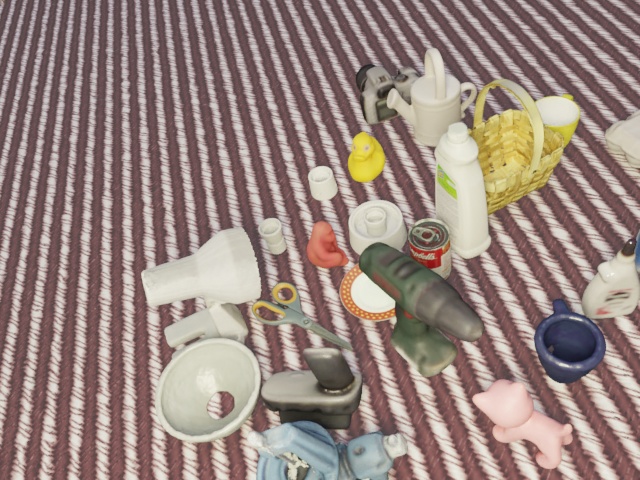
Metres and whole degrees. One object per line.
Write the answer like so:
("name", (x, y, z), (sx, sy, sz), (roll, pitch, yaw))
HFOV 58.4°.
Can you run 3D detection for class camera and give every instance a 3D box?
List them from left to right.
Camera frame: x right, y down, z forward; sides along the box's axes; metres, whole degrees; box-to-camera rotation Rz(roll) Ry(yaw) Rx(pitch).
("camera", (0.144, -0.351, 1.285), (0.143, 0.101, 0.136), (-21, 49, -4))

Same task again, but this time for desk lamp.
("desk lamp", (-0.181, 0.094, 0.922), (0.203, 0.214, 0.117), (-26, 50, -8))

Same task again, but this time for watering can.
("watering can", (0.226, -0.290, 1.153), (0.173, 0.194, 0.100), (-28, 50, -10))

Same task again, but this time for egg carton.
("egg carton", (0.607, -0.175, 1.048), (0.107, 0.069, 0.150), (-28, 50, -10))

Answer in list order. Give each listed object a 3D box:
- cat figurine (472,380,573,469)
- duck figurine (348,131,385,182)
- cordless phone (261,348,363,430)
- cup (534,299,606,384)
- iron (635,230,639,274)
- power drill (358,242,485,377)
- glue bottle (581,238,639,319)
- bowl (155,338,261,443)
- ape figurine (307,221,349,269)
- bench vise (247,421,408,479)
("cat figurine", (0.271, 0.233, 0.761), (0.127, 0.118, 0.067), (22, 59, 28))
("duck figurine", (0.091, -0.183, 1.169), (0.077, 0.086, 0.104), (6, 53, 19))
("cordless phone", (-0.019, 0.194, 0.819), (0.147, 0.185, 0.094), (-5, 50, 10))
("cup", (0.349, 0.153, 0.823), (0.091, 0.095, 0.117), (-6, 50, 9))
("iron", (0.597, -0.060, 0.908), (0.259, 0.142, 0.118), (-36, 52, -16))
("power drill", (0.148, 0.109, 0.833), (0.076, 0.209, 0.228), (-35, 52, -15))
("glue bottle", (0.433, 0.054, 0.832), (0.078, 0.173, 0.037), (-12, 49, 4))
("bowl", (-0.164, 0.241, 0.888), (0.167, 0.075, 0.167), (-7, 50, 8))
("ape figurine", (0.009, 0.004, 1.031), (0.076, 0.092, 0.078), (-2, 51, 13))
("bench vise", (-0.001, 0.267, 0.732), (0.207, 0.220, 0.121), (-29, 50, -10))
